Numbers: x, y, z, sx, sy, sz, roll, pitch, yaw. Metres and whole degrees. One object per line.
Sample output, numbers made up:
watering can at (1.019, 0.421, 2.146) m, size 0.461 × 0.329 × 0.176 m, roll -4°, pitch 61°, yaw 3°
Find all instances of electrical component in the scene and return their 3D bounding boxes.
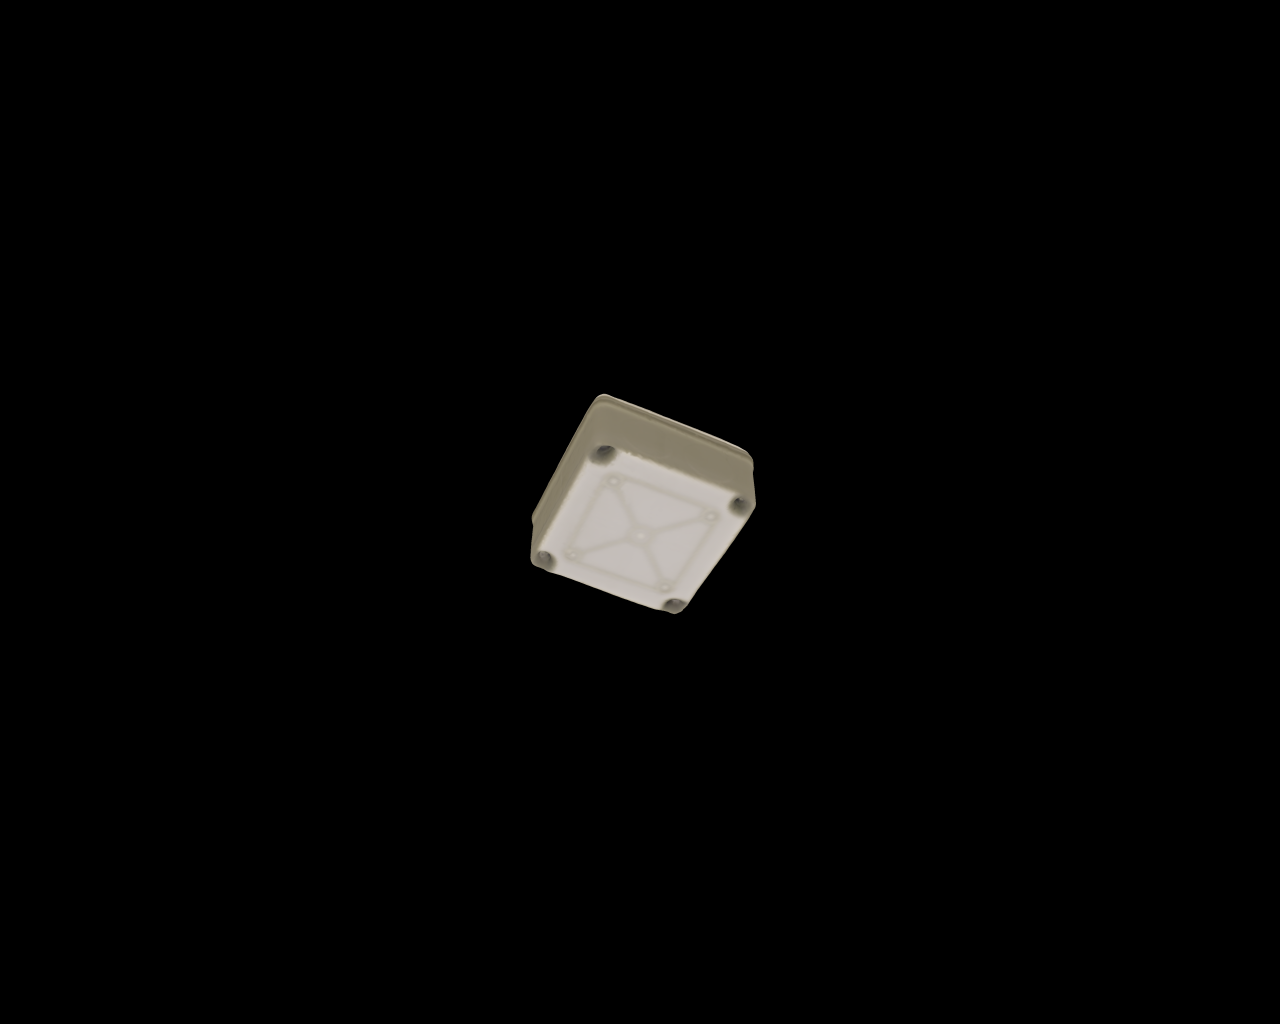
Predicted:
electrical component at (0.001, -0.003, 0.650) m, size 0.109 × 0.108 × 0.056 m, roll 21°, pitch 36°, yaw -16°
